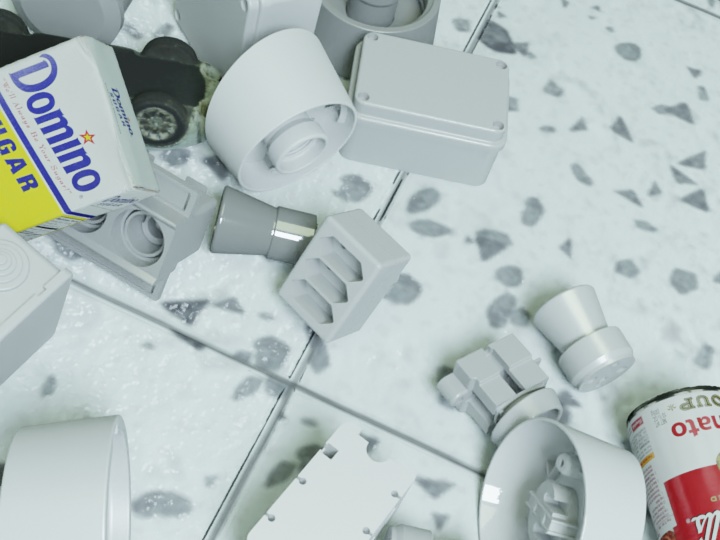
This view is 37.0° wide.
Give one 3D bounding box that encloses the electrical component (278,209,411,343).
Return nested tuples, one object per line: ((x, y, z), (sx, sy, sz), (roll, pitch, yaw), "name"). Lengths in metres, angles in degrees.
((0.000, 0.000, 0.674), (0.047, 0.065, 0.077), (44, 29, 18), "electrical component")

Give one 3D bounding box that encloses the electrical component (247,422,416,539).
((-0.018, 0.137, 0.577), (0.050, 0.055, 0.089), (36, 56, 12), "electrical component")

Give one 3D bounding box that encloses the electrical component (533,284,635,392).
((0.143, 0.044, 0.684), (0.045, 0.045, 0.055), (-17, 62, -22), "electrical component")

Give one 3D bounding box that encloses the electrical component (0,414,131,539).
((-0.149, 0.126, 0.527), (0.060, 0.108, 0.108), (0, 56, -6), "electrical component")

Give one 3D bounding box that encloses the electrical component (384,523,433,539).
((0.039, 0.163, 0.579), (0.055, 0.045, 0.045), (14, 54, -3), "electrical component")

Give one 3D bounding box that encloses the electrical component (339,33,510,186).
((0.046, -0.115, 0.762), (0.113, 0.057, 0.078), (11, 55, -5), "electrical component")

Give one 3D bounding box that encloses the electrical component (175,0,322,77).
((-0.080, -0.186, 0.752), (0.056, 0.108, 0.108), (-18, 62, -26), "electrical component")

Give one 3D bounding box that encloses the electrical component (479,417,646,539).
((0.110, 0.134, 0.585), (0.064, 0.099, 0.099), (17, 54, -9), "electrical component")

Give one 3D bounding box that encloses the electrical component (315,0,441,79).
((0.009, -0.200, 0.810), (0.108, 0.060, 0.108), (6, 55, -8), "electrical component")

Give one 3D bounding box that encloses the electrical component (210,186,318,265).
((-0.060, -0.025, 0.689), (0.065, 0.044, 0.044), (13, 54, -9), "electrical component")

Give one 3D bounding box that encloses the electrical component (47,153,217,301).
((-0.156, -0.048, 0.663), (0.121, 0.078, 0.063), (30, 26, 9), "electrical component")

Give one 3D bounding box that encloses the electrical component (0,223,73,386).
((-0.208, 0.032, 0.581), (0.048, 0.099, 0.099), (41, 56, 0), "electrical component")

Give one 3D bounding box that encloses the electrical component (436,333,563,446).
((0.089, 0.076, 0.649), (0.066, 0.048, 0.055), (-24, 56, -26), "electrical component")

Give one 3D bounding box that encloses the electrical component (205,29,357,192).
((-0.052, -0.100, 0.706), (0.099, 0.099, 0.064), (-24, 70, -26), "electrical component")

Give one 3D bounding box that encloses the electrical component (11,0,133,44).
((-0.198, -0.197, 0.751), (0.080, 0.080, 0.051), (17, 49, -1), "electrical component")
